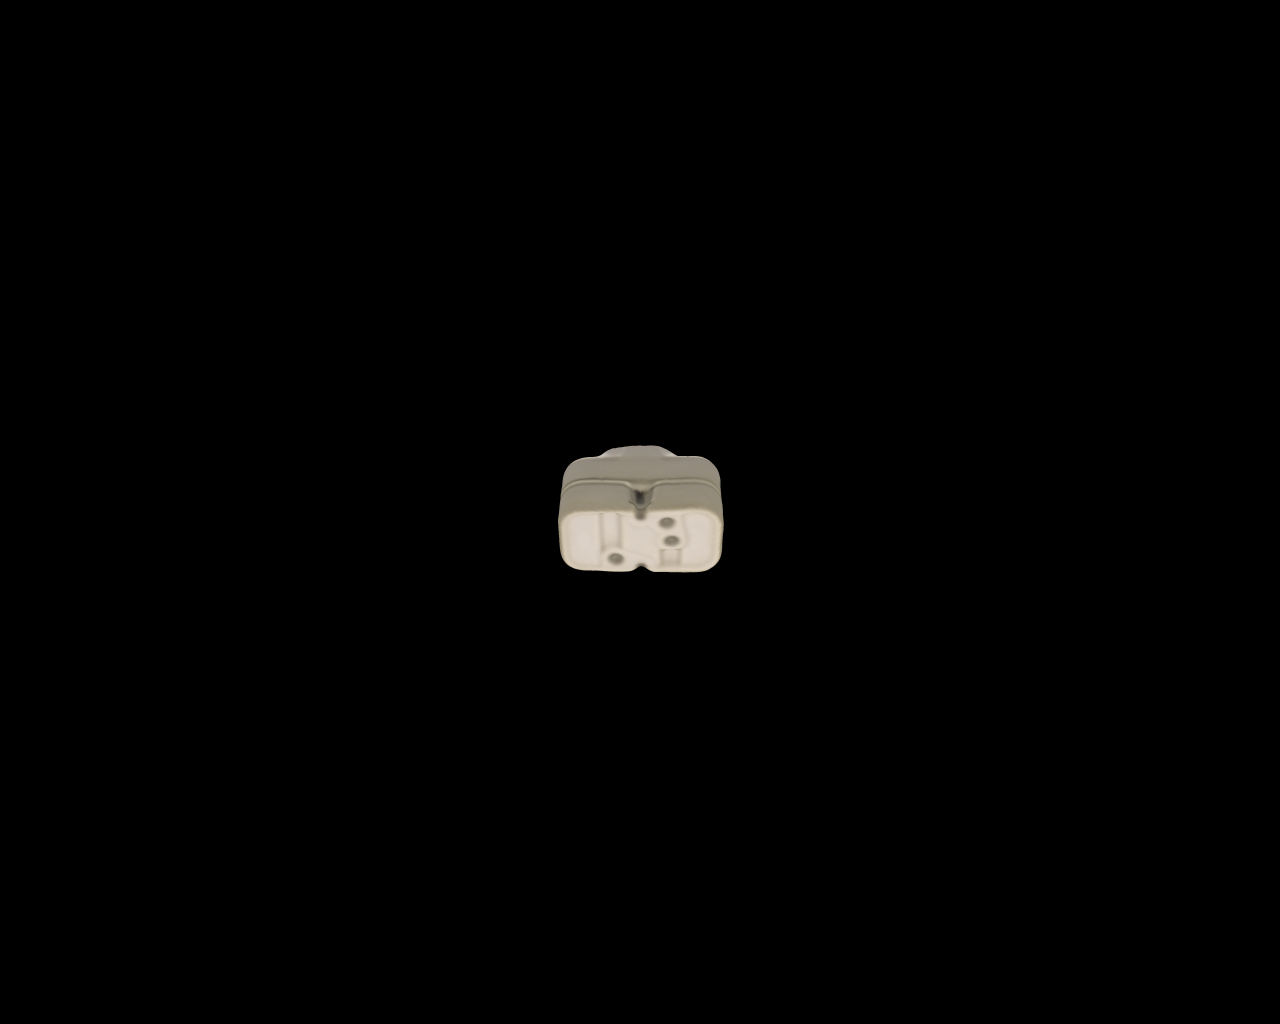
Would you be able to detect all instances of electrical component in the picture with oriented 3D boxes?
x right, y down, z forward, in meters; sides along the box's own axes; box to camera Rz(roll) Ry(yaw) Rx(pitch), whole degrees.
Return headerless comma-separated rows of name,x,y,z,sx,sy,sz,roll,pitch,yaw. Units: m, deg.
electrical component,0.001,-0.003,0.650,0.095,0.053,0.059,0,44,0
